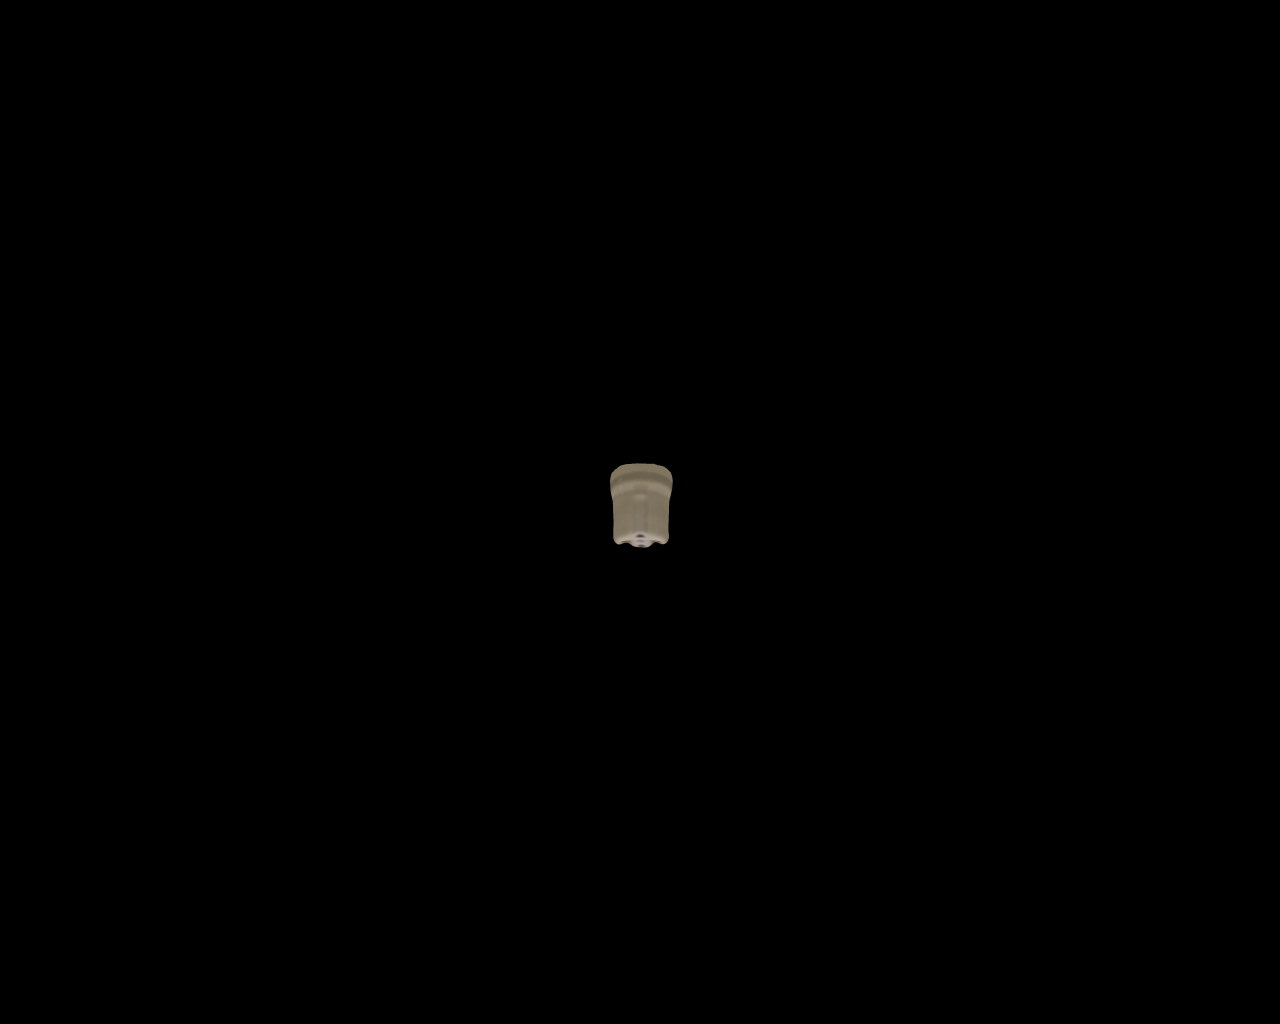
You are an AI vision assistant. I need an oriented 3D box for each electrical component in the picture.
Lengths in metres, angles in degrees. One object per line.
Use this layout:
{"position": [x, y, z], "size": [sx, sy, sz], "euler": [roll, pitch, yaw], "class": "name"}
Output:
{"position": [0.001, -0.003, 0.650], "size": [0.040, 0.046, 0.040], "euler": [0, -24, 0], "class": "electrical component"}
